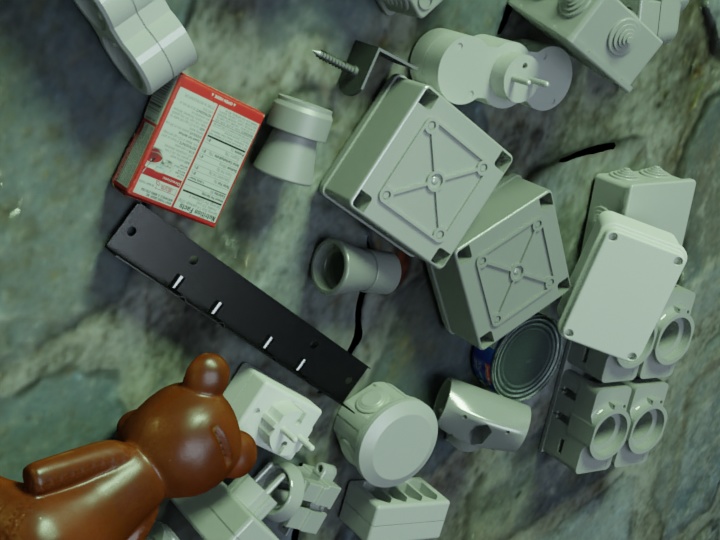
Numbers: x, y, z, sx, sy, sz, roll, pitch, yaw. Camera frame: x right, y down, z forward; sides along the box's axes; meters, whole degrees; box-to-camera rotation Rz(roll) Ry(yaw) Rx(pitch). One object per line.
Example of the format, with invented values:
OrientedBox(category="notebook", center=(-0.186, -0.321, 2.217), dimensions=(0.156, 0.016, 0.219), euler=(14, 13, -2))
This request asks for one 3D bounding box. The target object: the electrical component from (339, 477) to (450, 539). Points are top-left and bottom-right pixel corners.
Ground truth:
OrientedBox(category="electrical component", center=(0.026, 0.230, 0.956), dimensions=(0.083, 0.047, 0.075), euler=(5, 107, -37))

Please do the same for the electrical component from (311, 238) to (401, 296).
OrientedBox(category="electrical component", center=(0.000, 0.000, 0.841), dimensions=(0.065, 0.044, 0.044), euler=(6, 106, -42))

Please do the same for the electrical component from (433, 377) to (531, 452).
OrientedBox(category="electrical component", center=(0.101, 0.137, 0.963), dimensions=(0.077, 0.043, 0.079), euler=(21, 140, -7))

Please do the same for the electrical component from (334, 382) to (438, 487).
OrientedBox(category="electrical component", center=(0.022, 0.138, 0.910), dimensions=(0.080, 0.051, 0.080), euler=(-15, 118, -30))

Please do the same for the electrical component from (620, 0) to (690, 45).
OrientedBox(category="electrical component", center=(0.236, -0.236, 0.896), dimensions=(0.059, 0.054, 0.095), euler=(-15, 118, -30))

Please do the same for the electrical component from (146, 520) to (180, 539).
OrientedBox(category="electrical component", center=(-0.165, 0.223, 0.797), dimensions=(0.080, 0.080, 0.051), euler=(-38, 122, -16))

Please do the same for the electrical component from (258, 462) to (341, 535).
OrientedBox(category="electrical component", center=(-0.054, 0.184, 0.881), dimensions=(0.055, 0.048, 0.066), euler=(28, 93, -48))

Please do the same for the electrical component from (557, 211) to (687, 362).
OrientedBox(category="electrical component", center=(0.227, 0.015, 0.941), dimensions=(0.078, 0.057, 0.113), euler=(20, 110, 0))

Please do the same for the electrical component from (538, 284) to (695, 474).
OrientedBox(category="electrical component", center=(0.255, 0.102, 1.056), dimensions=(0.105, 0.060, 0.186), euler=(0, 110, -35))

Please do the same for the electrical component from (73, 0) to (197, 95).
OrientedBox(category="electrical component", center=(-0.137, -0.182, 0.653), dimensions=(0.074, 0.052, 0.138), euler=(-40, 128, -15))

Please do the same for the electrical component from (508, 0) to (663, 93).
OrientedBox(category="electrical component", center=(0.178, -0.194, 0.845), dimensions=(0.100, 0.099, 0.048), euler=(26, 106, -40))

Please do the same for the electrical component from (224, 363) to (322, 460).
OrientedBox(category="electrical component", center=(-0.062, 0.117, 0.824), dimensions=(0.066, 0.077, 0.047), euler=(34, 88, -40))

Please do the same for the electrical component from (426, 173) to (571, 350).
OrientedBox(category="electrical component", center=(0.115, -0.008, 0.909), dimensions=(0.109, 0.056, 0.108), euler=(-32, 125, -20))

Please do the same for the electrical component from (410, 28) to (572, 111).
OrientedBox(category="electrical component", center=(0.114, -0.151, 0.833), dimensions=(0.138, 0.074, 0.052), euler=(-2, 111, -35))

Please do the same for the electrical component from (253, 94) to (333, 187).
OrientedBox(category="electrical component", center=(-0.047, -0.092, 0.763), dimensions=(0.045, 0.045, 0.055), euler=(11, 103, -38))

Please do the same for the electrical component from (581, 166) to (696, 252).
OrientedBox(category="electrical component", center=(0.256, -0.046, 0.998), dimensions=(0.100, 0.048, 0.099), euler=(-7, 114, -34))

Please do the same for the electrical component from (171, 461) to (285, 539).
OrientedBox(category="electrical component", center=(-0.089, 0.180, 0.828), dimensions=(0.075, 0.083, 0.047), euler=(-45, 129, -11))

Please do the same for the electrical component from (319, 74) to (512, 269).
OrientedBox(category="electrical component", center=(0.043, -0.074, 0.823), dimensions=(0.109, 0.056, 0.108), euler=(34, 89, -35))

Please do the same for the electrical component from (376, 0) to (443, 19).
OrientedBox(category="electrical component", center=(0.041, -0.238, 0.758), dimensions=(0.100, 0.048, 0.099), euler=(-44, 126, -10))
